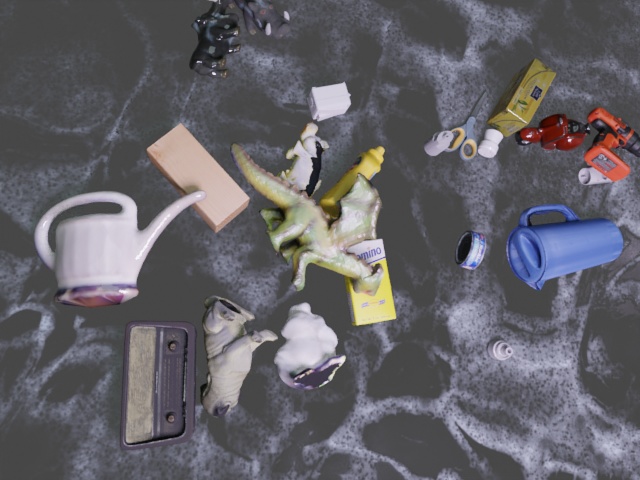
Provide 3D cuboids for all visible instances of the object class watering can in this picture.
[{"bbox_3d":[-0.384,0.011,0.983,0.347,0.103,0.226,-6,80,6],"label":"watering can"}]

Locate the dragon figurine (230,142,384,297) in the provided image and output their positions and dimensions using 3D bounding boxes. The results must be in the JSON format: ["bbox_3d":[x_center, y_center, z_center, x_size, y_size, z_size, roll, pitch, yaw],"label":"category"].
[{"bbox_3d":[0.003,-0.052,1.043,0.242,0.123,0.408,-25,98,4],"label":"dragon figurine"}]

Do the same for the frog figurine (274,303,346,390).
[{"bbox_3d":[-0.034,0.217,1.056,0.138,0.120,0.162,-28,51,-7],"label":"frog figurine"}]
